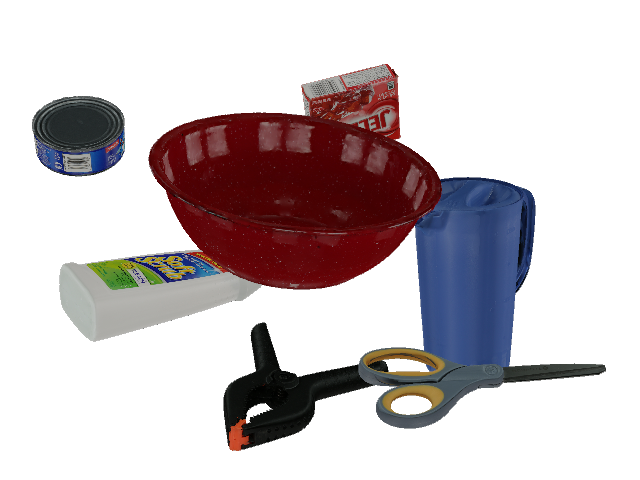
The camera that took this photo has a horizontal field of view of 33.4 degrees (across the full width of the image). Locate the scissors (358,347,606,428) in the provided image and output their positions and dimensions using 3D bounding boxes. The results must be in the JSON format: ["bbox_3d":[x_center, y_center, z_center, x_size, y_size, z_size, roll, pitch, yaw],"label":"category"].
[{"bbox_3d":[0.129,0.120,0.855,0.202,0.016,0.096,5,34,8],"label":"scissors"}]

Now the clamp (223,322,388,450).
[{"bbox_3d":[-0.029,0.156,1.109,0.165,0.036,0.209,12,26,15],"label":"clamp"}]

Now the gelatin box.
[{"bbox_3d":[0.030,-0.121,1.010,0.089,0.073,0.030,-15,44,-9],"label":"gelatin box"}]

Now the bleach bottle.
[{"bbox_3d":[-0.169,0.048,1.250,0.250,0.068,0.103,-13,34,-33],"label":"bleach bottle"}]

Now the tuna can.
[{"bbox_3d":[-0.228,-0.099,1.013,0.086,0.034,0.086,3,43,-3],"label":"tuna can"}]

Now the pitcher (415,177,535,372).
[{"bbox_3d":[0.191,0.047,1.328,0.149,0.243,0.145,1,21,10],"label":"pitcher"}]

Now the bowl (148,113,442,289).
[{"bbox_3d":[-0.016,-0.018,0.597,0.162,0.055,0.162,6,26,-3],"label":"bowl"}]
